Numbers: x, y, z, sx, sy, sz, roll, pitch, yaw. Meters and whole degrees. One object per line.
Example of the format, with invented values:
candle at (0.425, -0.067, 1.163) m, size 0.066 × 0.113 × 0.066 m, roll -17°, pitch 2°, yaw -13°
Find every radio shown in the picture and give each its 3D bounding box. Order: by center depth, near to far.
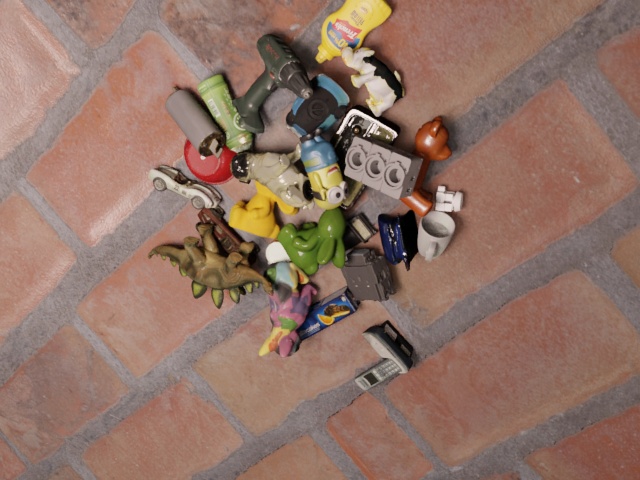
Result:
radio at (0.078, -0.196, 1.273) m, size 0.131 × 0.073 × 0.229 m, roll 34°, pitch 114°, yaw 2°

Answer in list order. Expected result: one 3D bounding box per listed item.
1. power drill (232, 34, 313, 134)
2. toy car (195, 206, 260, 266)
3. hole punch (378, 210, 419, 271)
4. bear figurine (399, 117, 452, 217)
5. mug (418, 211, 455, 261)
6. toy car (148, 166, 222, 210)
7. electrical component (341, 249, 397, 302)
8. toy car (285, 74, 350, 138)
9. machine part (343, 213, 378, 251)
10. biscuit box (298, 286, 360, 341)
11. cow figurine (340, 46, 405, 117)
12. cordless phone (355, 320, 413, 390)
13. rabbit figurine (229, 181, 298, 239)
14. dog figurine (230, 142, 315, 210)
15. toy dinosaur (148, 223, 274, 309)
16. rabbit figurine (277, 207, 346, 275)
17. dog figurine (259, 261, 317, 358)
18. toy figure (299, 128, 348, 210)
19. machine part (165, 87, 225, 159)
power drill at (-0.114, -0.342, 1.226) m, size 0.207 × 0.086 × 0.232 m, roll -51°, pitch 51°, yaw 39°
toy car at (-0.253, -0.005, 1.444) m, size 0.202 × 0.053 × 0.089 m, roll 47°, pitch 117°, yaw -5°
hole punch at (0.180, -0.006, 1.293) m, size 0.092 × 0.116 × 0.142 m, roll -3°, pitch 107°, yaw 25°
bear figurine at (0.245, -0.171, 1.216) m, size 0.132 × 0.120 × 0.195 m, roll 37°, pitch 109°, yaw -3°
mug at (0.268, 0.004, 1.268) m, size 0.081 × 0.109 × 0.107 m, roll 9°, pitch 145°, yaw 6°
toy car at (-0.354, -0.138, 1.412) m, size 0.202 × 0.073 × 0.056 m, roll 25°, pitch 114°, yaw 6°
electrical component at (0.116, 0.087, 1.346) m, size 0.115 × 0.058 × 0.134 m, roll -8°, pitch 109°, yaw 46°
toy car at (-0.001, -0.305, 1.242) m, size 0.109 × 0.103 × 0.161 m, roll 40°, pitch 120°, yaw -6°
machine part at (0.072, -0.005, 1.362) m, size 0.139 × 0.039 × 0.084 m, roll -40°, pitch 103°, yaw 22°
biscuit box at (0.007, 0.199, 1.437) m, size 0.203 × 0.059 × 0.062 m, roll -32°, pitch 98°, yaw 23°
cow figurine at (0.118, -0.368, 1.191) m, size 0.098 × 0.068 × 0.167 m, roll -31°, pitch 116°, yaw 11°
cordless phone at (0.143, 0.314, 1.429) m, size 0.146 × 0.089 × 0.184 m, roll 47°, pitch 118°, yaw -4°
rabbit figurine at (-0.137, -0.097, 1.350) m, size 0.162 × 0.122 × 0.173 m, roll 17°, pitch 93°, yaw 6°
dog figurine at (-0.112, -0.140, 1.278) m, size 0.191 × 0.121 × 0.172 m, roll -6°, pitch 106°, yaw 38°
toy dinosaur at (-0.299, 0.067, 1.406) m, size 0.472 × 0.105 × 0.198 m, roll 21°, pitch 125°, yaw 31°
rabbit figurine at (-0.003, -0.004, 1.295) m, size 0.170 × 0.121 × 0.159 m, roll -43°, pitch 56°, yaw 33°
dog figurine at (-0.096, 0.186, 1.355) m, size 0.109 × 0.219 × 0.191 m, roll -4°, pitch 139°, yaw 30°
toy figure at (0.007, -0.158, 1.215) m, size 0.082 × 0.089 × 0.180 m, roll -26°, pitch 100°, yaw -14°
machine part at (-0.306, -0.286, 1.314) m, size 0.079 × 0.079 × 0.243 m, roll -49°, pitch 67°, yaw 24°
